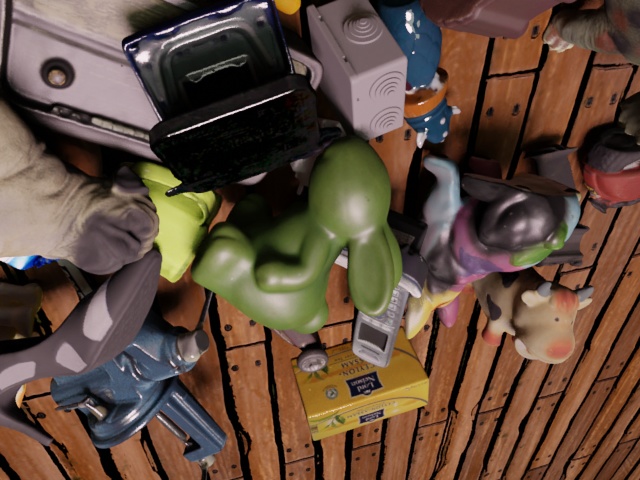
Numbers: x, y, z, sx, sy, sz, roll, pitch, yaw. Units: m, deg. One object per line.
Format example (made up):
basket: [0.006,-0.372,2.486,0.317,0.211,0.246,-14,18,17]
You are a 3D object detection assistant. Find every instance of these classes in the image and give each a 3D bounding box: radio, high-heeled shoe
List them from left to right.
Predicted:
high-heeled shoe: [-0.251,0.074,0.475,0.145,0.086,0.248,36,99,0]
radio: [-0.127,-0.133,0.418,0.229,0.073,0.131,15,122,-29]

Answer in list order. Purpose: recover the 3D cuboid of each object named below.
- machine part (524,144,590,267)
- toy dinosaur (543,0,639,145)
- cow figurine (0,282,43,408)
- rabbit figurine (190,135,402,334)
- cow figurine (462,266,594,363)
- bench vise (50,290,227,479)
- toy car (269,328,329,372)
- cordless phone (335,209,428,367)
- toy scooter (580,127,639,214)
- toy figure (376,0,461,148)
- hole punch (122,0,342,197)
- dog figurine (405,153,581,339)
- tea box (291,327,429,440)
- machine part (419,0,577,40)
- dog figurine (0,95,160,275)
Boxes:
machine part: [0.263,-0.039,0.604,0.084,0.039,0.138,0,85,-22]
toy dinosaur: [0.260,-0.227,0.400,0.131,0.192,0.404,-32,133,5]
cow figurine: [-0.345,0.115,0.552,0.098,0.068,0.167,11,121,-21]
rabbit figurine: [-0.001,-0.001,0.451,0.159,0.121,0.170,44,113,2]
cow figurine: [0.241,0.067,0.637,0.085,0.195,0.127,8,122,-11]
bench vise: [-0.180,0.178,0.616,0.224,0.129,0.240,-28,115,14]
toy car: [-0.044,0.078,0.616,0.053,0.089,0.201,-25,134,2]
cordless phone: [0.037,0.053,0.592,0.147,0.089,0.184,23,130,18]
toy scooter: [0.393,-0.079,0.653,0.184,0.075,0.135,-18,134,-11]
toy figure: [0.090,-0.154,0.491,0.064,0.058,0.154,-20,137,5]
hole punch: [-0.064,-0.098,0.378,0.142,0.092,0.115,-23,164,-4]
dog figurine: [0.162,0.023,0.589,0.108,0.192,0.219,-10,121,-36]
tea box: [0.054,0.197,0.745,0.170,0.098,0.068,-16,132,-9]
machine part: [0.134,-0.230,0.363,0.056,0.179,0.179,3,127,-27]
dog figurine: [-0.203,-0.057,0.361,0.190,0.121,0.172,-8,122,-41]
